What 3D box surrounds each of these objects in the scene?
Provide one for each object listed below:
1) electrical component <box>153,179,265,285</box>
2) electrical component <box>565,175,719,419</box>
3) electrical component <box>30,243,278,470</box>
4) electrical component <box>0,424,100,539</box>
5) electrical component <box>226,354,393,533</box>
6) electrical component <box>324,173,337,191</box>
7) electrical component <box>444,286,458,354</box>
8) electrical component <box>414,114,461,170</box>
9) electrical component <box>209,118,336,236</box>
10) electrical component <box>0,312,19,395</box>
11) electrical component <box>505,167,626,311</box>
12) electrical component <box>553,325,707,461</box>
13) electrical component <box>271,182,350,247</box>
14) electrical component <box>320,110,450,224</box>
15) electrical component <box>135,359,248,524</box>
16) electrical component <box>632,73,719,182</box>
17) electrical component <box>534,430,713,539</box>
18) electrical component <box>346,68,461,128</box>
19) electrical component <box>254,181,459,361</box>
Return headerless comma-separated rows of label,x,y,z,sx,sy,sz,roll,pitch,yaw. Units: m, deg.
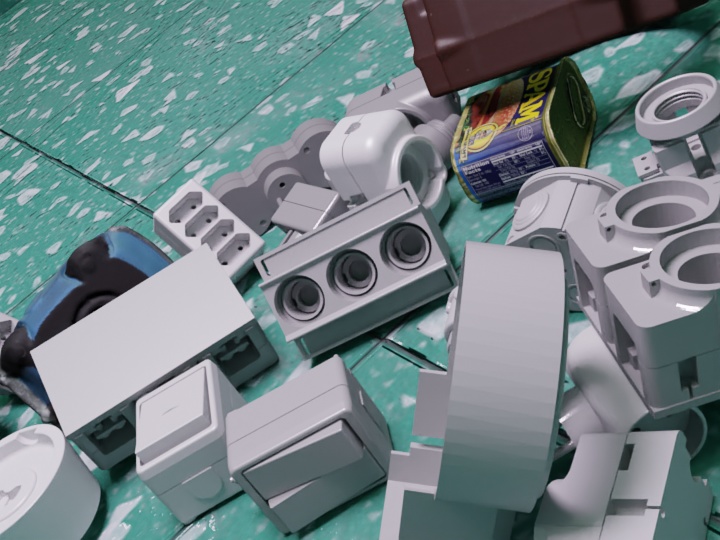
electrical component,-0.128,-0.021,0.906,0.047,0.083,0.075,-47,-6,-22
electrical component,0.207,-0.010,0.522,0.186,0.060,0.105,-18,30,-1
electrical component,-0.147,0.064,0.779,0.150,0.061,0.089,-32,50,-7
electrical component,-0.229,0.166,0.734,0.108,0.060,0.108,-24,31,16
electrical component,-0.034,0.107,0.629,0.096,0.061,0.061,-29,30,8
electrical component,0.004,-0.071,0.866,0.055,0.047,0.055,-24,31,16
electrical component,0.071,0.041,0.643,0.048,0.048,0.062,-11,44,35
electrical component,0.060,-0.099,0.857,0.062,0.043,0.043,-46,32,-22
electrical component,-0.065,-0.072,0.929,0.138,0.052,0.073,-33,30,2
electrical component,-0.307,0.083,0.929,0.047,0.083,0.075,-72,8,-47
electrical component,0.127,-0.018,0.639,0.080,0.080,0.051,-7,44,39
electrical component,0.123,0.072,0.546,0.079,0.043,0.077,-31,30,5
electrical component,-0.039,-0.021,0.837,0.066,0.047,0.076,19,71,54
electrical component,0.023,-0.069,0.796,0.059,0.095,0.053,-2,42,42
electrical component,-0.110,0.105,0.707,0.062,0.061,0.096,-31,30,6
electrical component,0.209,-0.086,0.680,0.078,0.057,0.058,-23,32,18
electrical component,0.115,0.120,0.478,0.056,0.050,0.089,-9,38,36
electrical component,0.036,-0.125,0.907,0.095,0.053,0.059,-22,32,19
electrical component,0.000,0.000,0.744,0.121,0.078,0.063,-26,1,13
